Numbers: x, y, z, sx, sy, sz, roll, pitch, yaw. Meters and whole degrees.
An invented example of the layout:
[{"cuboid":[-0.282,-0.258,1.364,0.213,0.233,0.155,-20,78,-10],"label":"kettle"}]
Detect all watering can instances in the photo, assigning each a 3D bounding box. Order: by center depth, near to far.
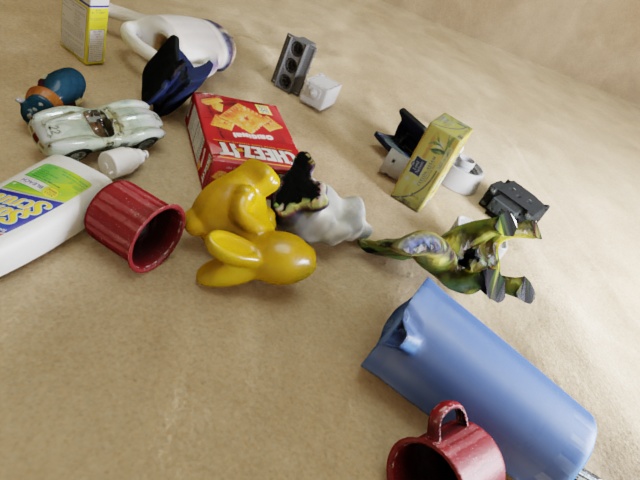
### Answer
[{"cuboid":[-0.328,-0.440,1.100,0.351,0.102,0.227,41,36,23],"label":"watering can"}]

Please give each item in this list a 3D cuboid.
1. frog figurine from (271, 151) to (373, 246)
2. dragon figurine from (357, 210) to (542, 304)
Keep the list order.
[{"cuboid":[0.002,-0.040,0.799,0.139,0.123,0.157,43,0,42],"label":"frog figurine"},{"cuboid":[0.158,0.022,0.735,0.409,0.123,0.242,11,-9,-41],"label":"dragon figurine"}]
